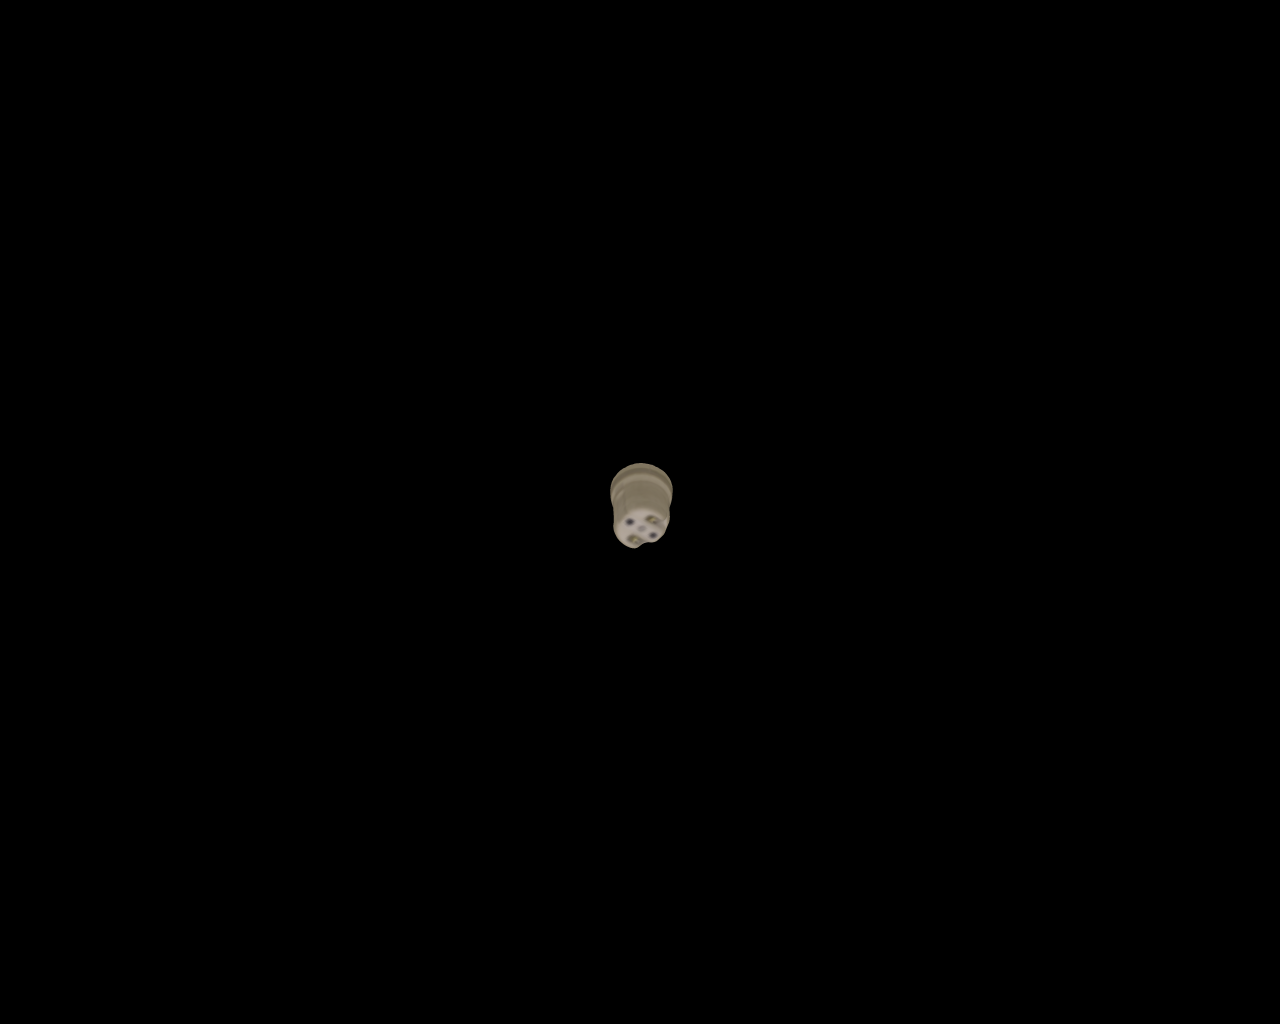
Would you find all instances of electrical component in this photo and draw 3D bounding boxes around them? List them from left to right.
[{"bbox_3d":[0.001,-0.003,0.650,0.040,0.040,0.046,0,34,0],"label":"electrical component"}]
